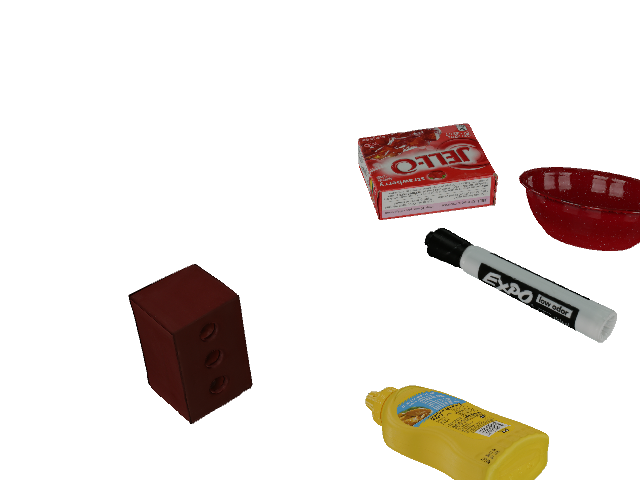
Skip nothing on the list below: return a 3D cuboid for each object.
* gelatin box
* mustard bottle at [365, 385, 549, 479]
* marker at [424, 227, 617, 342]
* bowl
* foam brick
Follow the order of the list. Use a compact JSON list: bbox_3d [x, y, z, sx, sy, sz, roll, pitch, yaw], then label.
[{"bbox_3d":[0.077,-0.052,0.784,0.089,0.030,0.073,-8,37,-5],"label":"gelatin box"},{"bbox_3d":[0.117,0.184,1.034,0.096,0.058,0.192,-17,25,-40],"label":"mustard bottle"},{"bbox_3d":[0.109,0.022,0.600,0.121,0.020,0.020,29,17,34],"label":"marker"},{"bbox_3d":[0.283,-0.030,1.106,0.162,0.055,0.162,5,19,-2],"label":"bowl"},{"bbox_3d":[-0.082,0.065,0.685,0.052,0.078,0.051,-29,40,-29],"label":"foam brick"}]
